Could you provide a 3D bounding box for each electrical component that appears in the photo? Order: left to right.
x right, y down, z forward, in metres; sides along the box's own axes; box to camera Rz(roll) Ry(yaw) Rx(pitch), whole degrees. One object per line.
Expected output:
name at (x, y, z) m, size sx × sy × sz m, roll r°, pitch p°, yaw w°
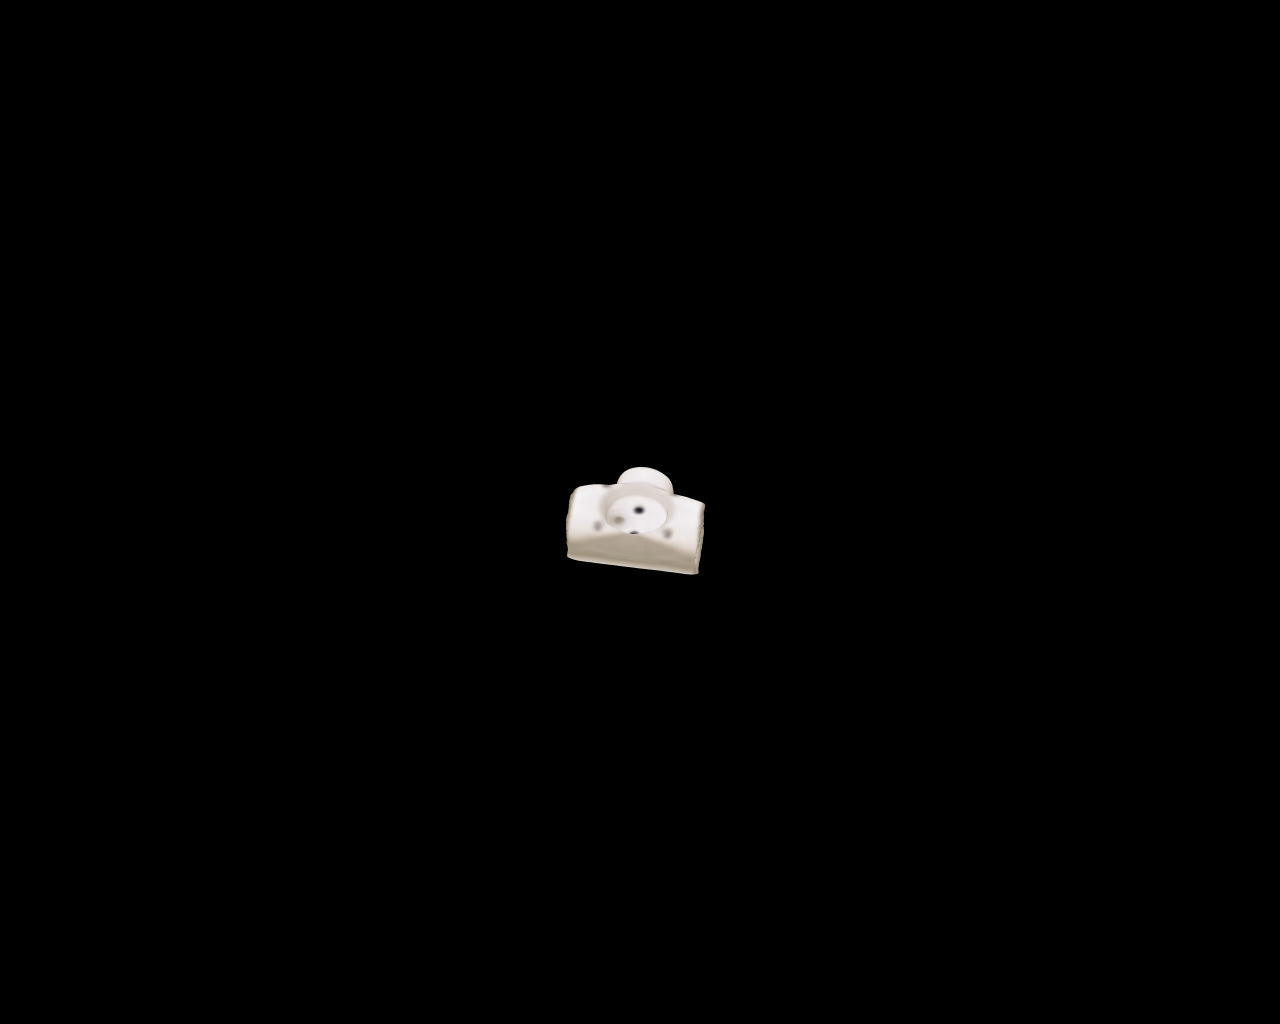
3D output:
electrical component at (0.001, -0.003, 0.650) m, size 0.077 × 0.079 × 0.044 m, roll 7°, pitch -40°, yaw 6°
